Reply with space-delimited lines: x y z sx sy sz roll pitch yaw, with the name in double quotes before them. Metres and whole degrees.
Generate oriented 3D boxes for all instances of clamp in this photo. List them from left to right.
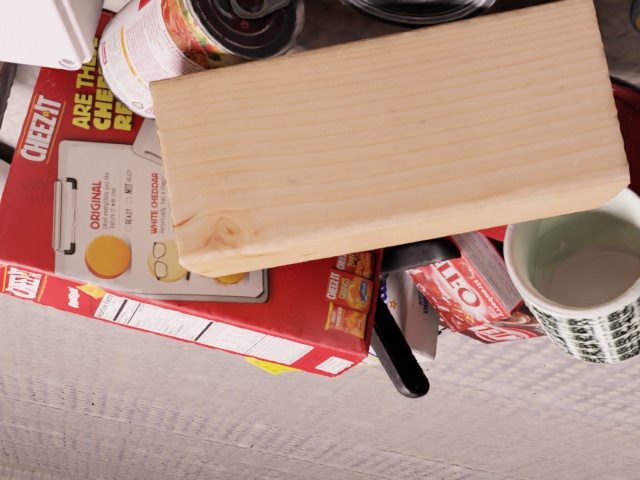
"clamp" 0.033 0.042 0.798 0.039 0.120 0.172 2 -168 -40

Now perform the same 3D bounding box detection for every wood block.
"wood block" 0.033 -0.045 0.523 0.206 0.091 0.090 -11 173 4

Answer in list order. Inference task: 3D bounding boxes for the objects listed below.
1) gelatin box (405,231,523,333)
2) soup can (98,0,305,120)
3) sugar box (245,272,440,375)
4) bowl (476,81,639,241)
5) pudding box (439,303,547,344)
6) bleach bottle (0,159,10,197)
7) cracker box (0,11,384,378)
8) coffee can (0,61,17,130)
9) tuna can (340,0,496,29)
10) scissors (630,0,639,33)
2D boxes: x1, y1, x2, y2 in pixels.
"gelatin box" 0.099 0.021 0.783 0.089 0.030 0.073 52 150 -6
"soup can" -0.063 -0.107 0.546 0.068 0.068 0.102 23 155 -29
"sugar box" 0.019 0.057 0.878 0.177 0.093 0.048 -13 149 44
"bowl" 0.131 -0.038 0.645 0.162 0.055 0.162 9 158 3
"pudding box" 0.136 0.052 0.885 0.113 0.039 0.090 25 154 -32
"bleach bottle" -0.253 -0.026 0.843 0.103 0.068 0.250 0 153 41
"cracker box" -0.068 -0.025 0.622 0.213 0.164 0.072 16 156 -13
"coffee can" -0.261 -0.090 0.630 0.140 0.103 0.103 16 158 -13
"tuna can" 0.043 -0.132 0.482 0.086 0.033 0.086 9 158 4
"scissors" 0.224 -0.114 0.468 0.096 0.016 0.202 21 156 -25
